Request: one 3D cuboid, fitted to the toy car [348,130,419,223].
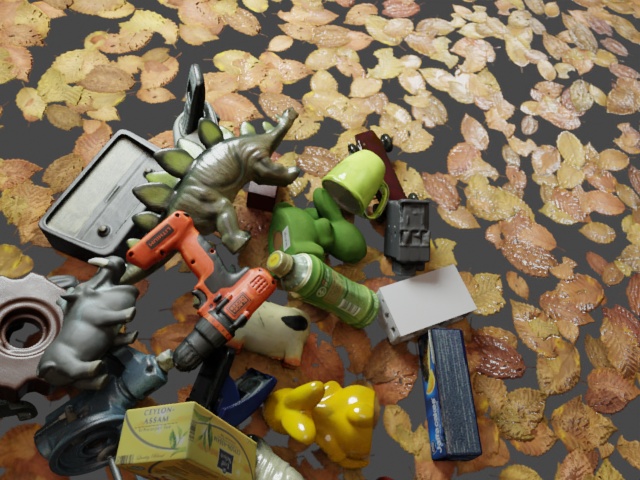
[{"bbox_3d":[0.121,-0.121,1.045,0.089,0.053,0.202,-20,72,-8],"label":"toy car"}]

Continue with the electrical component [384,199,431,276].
[{"bbox_3d":[0.152,-0.005,0.944,0.058,0.115,0.134,1,91,-4],"label":"electrical component"}]

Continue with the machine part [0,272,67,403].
[{"bbox_3d":[-0.409,0.129,0.740,0.179,0.056,0.179,15,52,-21],"label":"machine part"}]

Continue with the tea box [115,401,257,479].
[{"bbox_3d":[-0.158,0.264,0.666,0.098,0.169,0.068,-11,50,15],"label":"tea box"}]

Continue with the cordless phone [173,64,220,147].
[{"bbox_3d":[-0.209,-0.203,0.950,0.089,0.184,0.146,-7,65,-19],"label":"cordless phone"}]

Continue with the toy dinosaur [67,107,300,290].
[{"bbox_3d":[-0.189,-0.064,0.871,0.198,0.105,0.471,39,71,-8],"label":"toy dinosaur"}]

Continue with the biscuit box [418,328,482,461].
[{"bbox_3d":[0.206,0.248,0.868,0.063,0.059,0.203,4,62,-11],"label":"biscuit box"}]

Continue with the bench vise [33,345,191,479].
[{"bbox_3d":[-0.265,0.263,0.725,0.224,0.128,0.241,-28,54,-15],"label":"bench vise"}]

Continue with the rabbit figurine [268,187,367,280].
[{"bbox_3d":[-0.002,-0.003,0.947,0.170,0.121,0.159,5,54,-29],"label":"rabbit figurine"}]

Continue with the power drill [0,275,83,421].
[{"bbox_3d":[-0.458,0.157,0.776,0.232,0.086,0.207,-8,69,-24],"label":"power drill"}]

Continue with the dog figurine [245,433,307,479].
[{"bbox_3d":[-0.040,0.365,0.755,0.121,0.172,0.191,-37,43,-9],"label":"dog figurine"}]

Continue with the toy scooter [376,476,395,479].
[{"bbox_3d":[0.165,0.386,0.748,0.184,0.135,0.075,31,60,4],"label":"toy scooter"}]

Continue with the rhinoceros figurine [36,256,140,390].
[{"bbox_3d":[-0.306,0.109,0.727,0.112,0.073,0.190,14,55,2],"label":"rhinoceros figurine"}]

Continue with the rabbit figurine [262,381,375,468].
[{"bbox_3d":[-0.007,0.263,0.785,0.173,0.162,0.122,7,73,12],"label":"rabbit figurine"}]

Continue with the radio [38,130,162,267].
[{"bbox_3d":[-0.346,-0.067,0.915,0.131,0.073,0.229,26,63,4],"label":"radio"}]

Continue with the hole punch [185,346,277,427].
[{"bbox_3d":[-0.133,0.223,0.783,0.092,0.142,0.116,32,73,-23],"label":"hole punch"}]

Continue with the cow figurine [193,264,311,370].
[{"bbox_3d":[-0.109,0.121,0.860,0.195,0.085,0.127,18,66,0],"label":"cow figurine"}]
